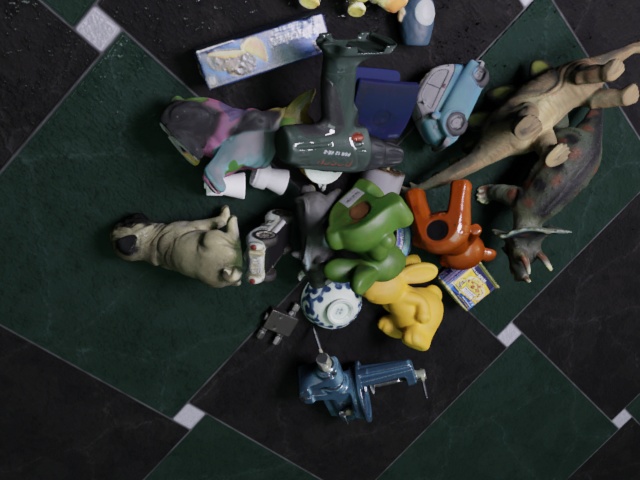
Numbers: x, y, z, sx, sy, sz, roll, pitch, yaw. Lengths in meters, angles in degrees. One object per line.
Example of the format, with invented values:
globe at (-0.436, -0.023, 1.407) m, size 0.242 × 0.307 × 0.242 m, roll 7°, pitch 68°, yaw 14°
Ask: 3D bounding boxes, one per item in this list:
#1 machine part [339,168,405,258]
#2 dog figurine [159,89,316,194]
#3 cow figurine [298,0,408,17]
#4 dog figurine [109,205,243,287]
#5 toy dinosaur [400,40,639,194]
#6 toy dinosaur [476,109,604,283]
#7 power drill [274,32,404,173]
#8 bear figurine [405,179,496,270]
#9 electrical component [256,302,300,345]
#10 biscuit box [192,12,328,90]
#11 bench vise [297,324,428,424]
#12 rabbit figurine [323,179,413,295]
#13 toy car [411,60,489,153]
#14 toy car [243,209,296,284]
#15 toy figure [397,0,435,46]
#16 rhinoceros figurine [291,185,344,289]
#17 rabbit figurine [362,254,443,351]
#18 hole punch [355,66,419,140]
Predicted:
machine part at (0.090, -0.047, 0.954) m, size 0.079 × 0.079 × 0.243 m, roll 11°, pitch 106°, yaw -20°
dog figurine at (-0.110, -0.177, 0.828) m, size 0.219 × 0.108 × 0.191 m, roll -40°, pitch 96°, yaw -13°
cow figurine at (0.052, -0.396, 0.811) m, size 0.167 × 0.068 × 0.098 m, roll 1°, pitch 80°, yaw -19°
dog figurine at (-0.226, 0.022, 0.840) m, size 0.190 × 0.172 × 0.121 m, roll -6°, pitch 108°, yaw -20°
toy dinosaur at (0.341, -0.197, 0.903) m, size 0.471 × 0.199 × 0.105 m, roll -33°, pitch 115°, yaw 7°
toy dinosaur at (0.426, -0.116, 0.966) m, size 0.131 × 0.192 × 0.404 m, roll 26°, pitch 103°, yaw -26°
power drill at (0.048, -0.195, 0.790) m, size 0.232 × 0.086 × 0.207 m, roll -10°, pitch 133°, yaw -28°
bear figurine at (0.242, -0.018, 0.966) m, size 0.195 × 0.120 × 0.132 m, roll 16°, pitch 67°, yaw -57°
electrical component at (-0.078, 0.152, 1.014) m, size 0.063 × 0.021 × 0.094 m, roll 27°, pitch 102°, yaw -23°
biscuit box at (-0.087, -0.289, 0.815) m, size 0.203 × 0.063 × 0.059 m, roll -21°, pitch 117°, yaw -8°
bench vise at (0.083, 0.270, 1.044) m, size 0.241 × 0.129 × 0.223 m, roll -13°, pitch 123°, yaw 8°
rabbit figurine at (0.087, 0.016, 0.865) m, size 0.159 × 0.121 × 0.170 m, roll -48°, pitch 132°, yaw -17°
toy car at (0.206, -0.236, 0.905) m, size 0.103 × 0.109 × 0.161 m, roll 25°, pitch 94°, yaw -6°
toy car at (-0.081, 0.005, 0.862) m, size 0.056 × 0.202 × 0.073 m, roll 8°, pitch 111°, yaw 9°
toy figure at (0.156, -0.390, 0.854) m, size 0.064 × 0.058 × 0.154 m, roll -26°, pitch 122°, yaw -49°
rhinoceros figurine at (-0.002, -0.003, 0.909) m, size 0.073 × 0.112 × 0.190 m, roll 9°, pitch 129°, yaw 17°
rabbit figurine at (0.156, 0.105, 1.011) m, size 0.173 × 0.122 × 0.162 m, roll 35°, pitch 93°, yaw -25°
hole punch at (0.093, -0.220, 0.884) m, size 0.142 × 0.092 × 0.115 m, roll -2°, pitch 115°, yaw -19°
